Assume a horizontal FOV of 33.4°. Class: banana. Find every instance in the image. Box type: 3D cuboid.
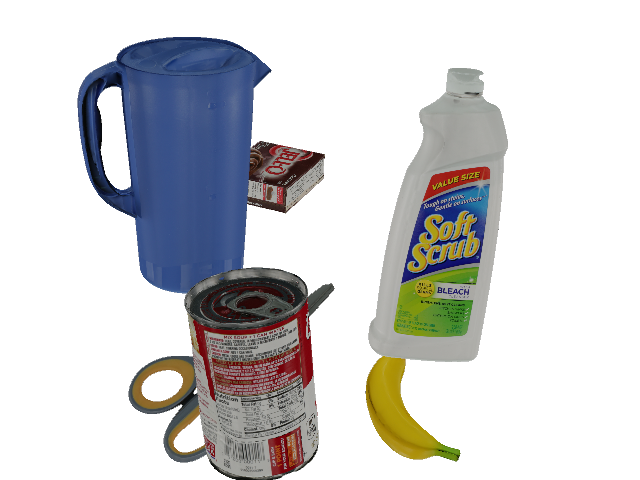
[{"bbox_3d":[0.081,0.174,1.123,0.069,0.037,0.198,10,24,-19],"label":"banana"}]

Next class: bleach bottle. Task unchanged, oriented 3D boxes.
[{"bbox_3d":[0.103,-0.022,0.919,0.102,0.251,0.068,4,19,0],"label":"bleach bottle"}]

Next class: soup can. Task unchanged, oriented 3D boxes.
[{"bbox_3d":[-0.037,0.075,0.601,0.068,0.102,0.068,-4,24,2],"label":"soup can"}]

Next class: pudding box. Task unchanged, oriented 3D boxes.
[{"bbox_3d":[-0.057,-0.078,1.281,0.090,0.039,0.113,13,32,20],"label":"pudding box"}]

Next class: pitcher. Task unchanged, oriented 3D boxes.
[{"bbox_3d":[-0.141,-0.073,1.062,0.149,0.243,0.144,12,27,20],"label":"pitcher"}]

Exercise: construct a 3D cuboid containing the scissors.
[{"bbox_3d":[-0.077,0.089,0.867,0.096,0.201,0.016,27,-33,11],"label":"scissors"}]
